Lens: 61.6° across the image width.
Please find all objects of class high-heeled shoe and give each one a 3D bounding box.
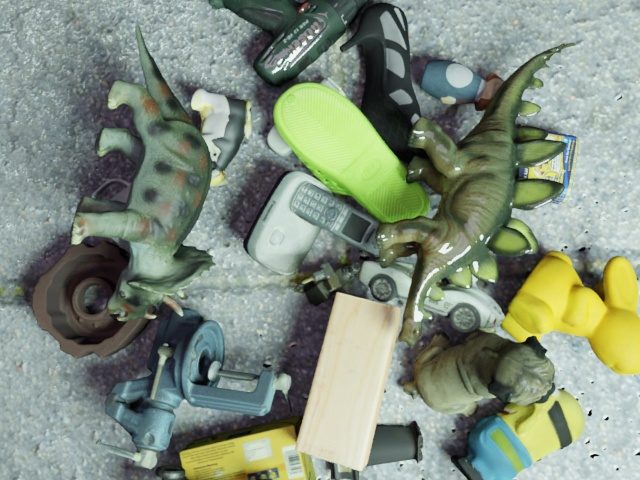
[{"bbox_3d":[0.126,-0.234,0.812,0.145,0.086,0.248,-38,100,-30],"label":"high-heeled shoe"}]

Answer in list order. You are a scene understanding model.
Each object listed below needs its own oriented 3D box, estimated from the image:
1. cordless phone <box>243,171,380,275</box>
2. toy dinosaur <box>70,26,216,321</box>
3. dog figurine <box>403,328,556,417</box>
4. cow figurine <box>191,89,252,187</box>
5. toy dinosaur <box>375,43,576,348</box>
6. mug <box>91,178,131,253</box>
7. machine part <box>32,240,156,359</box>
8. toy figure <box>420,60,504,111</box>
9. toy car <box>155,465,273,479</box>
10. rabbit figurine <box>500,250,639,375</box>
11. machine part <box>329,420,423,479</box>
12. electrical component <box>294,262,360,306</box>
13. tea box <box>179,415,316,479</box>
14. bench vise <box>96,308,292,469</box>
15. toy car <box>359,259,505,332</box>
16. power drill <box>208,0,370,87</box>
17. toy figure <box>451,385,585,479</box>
[{"bbox_3d":[-0.002,-0.002,0.778,0.184,0.088,0.146,28,87,5],"label":"cordless phone"},{"bbox_3d":[-0.216,-0.080,0.734,0.192,0.131,0.404,17,83,-26],"label":"toy dinosaur"},{"bbox_3d":[0.191,0.174,0.679,0.172,0.190,0.121,-35,81,3],"label":"dog figurine"},{"bbox_3d":[-0.159,-0.140,0.821,0.098,0.068,0.167,11,86,2],"label":"cow figurine"},{"bbox_3d":[0.206,-0.079,0.700,0.199,0.105,0.471,18,77,15],"label":"toy dinosaur"},{"bbox_3d":[-0.286,-0.051,0.820,0.110,0.080,0.107,44,79,12],"label":"mug"},{"bbox_3d":[-0.338,0.090,0.817,0.179,0.056,0.179,-1,83,5],"label":"machine part"},{"bbox_3d":[0.226,-0.220,0.790,0.155,0.058,0.064,19,106,6],"label":"toy figure"},{"bbox_3d":[-0.134,0.347,0.695,0.202,0.053,0.089,1,74,11],"label":"toy car"},{"bbox_3d":[0.350,0.100,0.708,0.173,0.121,0.162,36,65,29],"label":"rabbit figurine"},{"bbox_3d":[0.077,0.293,0.756,0.139,0.039,0.084,-12,74,7],"label":"machine part"},{"bbox_3d":[0.007,0.059,0.764,0.078,0.102,0.045,-37,87,-22],"label":"electrical component"},{"bbox_3d":[-0.100,0.317,0.755,0.170,0.068,0.098,-13,82,6],"label":"tea box"},{"bbox_3d":[-0.161,0.202,0.730,0.241,0.128,0.224,3,50,14],"label":"bench vise"},{"bbox_3d":[0.150,0.072,0.733,0.202,0.073,0.056,18,101,25],"label":"toy car"},{"bbox_3d":[-0.053,-0.368,0.834,0.207,0.086,0.232,39,91,2],"label":"power drill"},{"bbox_3d":[0.265,0.262,0.716,0.180,0.082,0.089,-37,100,-6],"label":"toy figure"}]
